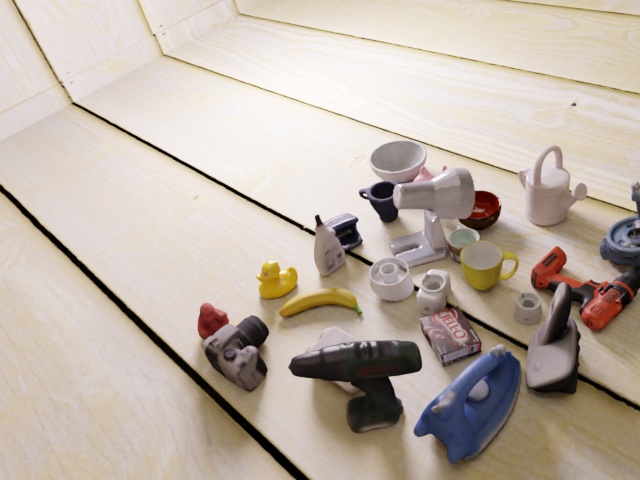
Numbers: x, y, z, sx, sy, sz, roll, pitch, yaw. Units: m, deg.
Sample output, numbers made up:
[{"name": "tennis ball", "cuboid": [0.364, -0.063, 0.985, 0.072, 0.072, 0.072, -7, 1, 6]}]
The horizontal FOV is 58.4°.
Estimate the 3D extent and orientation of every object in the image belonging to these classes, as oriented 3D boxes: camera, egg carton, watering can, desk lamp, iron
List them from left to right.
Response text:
[{"name": "camera", "cuboid": [-0.168, 0.228, 1.239, 0.142, 0.101, 0.137, 24, 54, 37]}, {"name": "egg carton", "cuboid": [0.044, 0.245, 1.176, 0.149, 0.069, 0.107, 23, 54, 36]}, {"name": "desk lamp", "cuboid": [0.257, -0.057, 1.337, 0.203, 0.214, 0.117, -17, 40, -1]}, {"name": "iron", "cuboid": [0.280, 0.263, 1.023, 0.259, 0.142, 0.118, -39, 45, -25]}, {"name": "watering can", "cuboid": [0.543, -0.135, 1.347, 0.172, 0.194, 0.101, 15, 49, 32]}]

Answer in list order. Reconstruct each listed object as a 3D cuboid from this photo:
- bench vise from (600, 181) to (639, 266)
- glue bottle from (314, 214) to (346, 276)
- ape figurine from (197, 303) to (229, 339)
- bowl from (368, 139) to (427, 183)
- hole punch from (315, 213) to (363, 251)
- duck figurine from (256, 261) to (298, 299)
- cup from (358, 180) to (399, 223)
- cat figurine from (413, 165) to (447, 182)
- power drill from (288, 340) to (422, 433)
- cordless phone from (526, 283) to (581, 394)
[{"name": "bench vise", "cuboid": [0.685, -0.023, 1.154, 0.206, 0.220, 0.121, 5, 45, 23]}, {"name": "glue bottle", "cuboid": [0.013, 0.005, 1.377, 0.078, 0.173, 0.037, -34, 44, -20]}, {"name": "ape figurine", "cuboid": [-0.253, 0.183, 1.325, 0.078, 0.092, 0.076, -25, 41, -10]}, {"name": "bowl", "cuboid": [0.225, -0.212, 1.629, 0.167, 0.075, 0.167, -9, 41, 8]}, {"name": "hole punch", "cuboid": [0.042, -0.029, 1.469, 0.109, 0.091, 0.100, -24, 41, -10]}, {"name": "duck figurine", "cuboid": [-0.108, 0.085, 1.393, 0.104, 0.086, 0.077, -25, 41, -11]}, {"name": "cup", "cuboid": [0.161, -0.095, 1.502, 0.117, 0.095, 0.092, 6, 45, 24]}, {"name": "cat figurine", "cuboid": [0.293, -0.147, 1.502, 0.128, 0.118, 0.067, -36, 44, -21]}, {"name": "power drill", "cuboid": [0.075, 0.260, 1.041, 0.229, 0.209, 0.075, -14, 40, 2]}, {"name": "cordless phone", "cuboid": [0.425, 0.178, 1.038, 0.094, 0.185, 0.147, 2, 44, 20]}]
